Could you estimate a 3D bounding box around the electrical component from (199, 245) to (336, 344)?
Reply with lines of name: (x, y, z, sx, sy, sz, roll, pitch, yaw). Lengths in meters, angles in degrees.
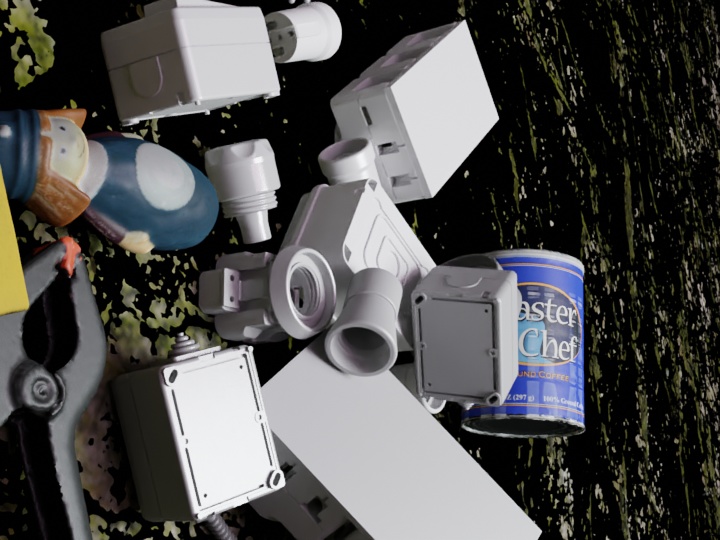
electrical component: (-0.052, 0.016, 0.666, 0.078, 0.057, 0.058, 17, 69, -54)

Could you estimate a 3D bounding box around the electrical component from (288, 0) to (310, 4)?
electrical component: (-0.052, -0.218, 0.726, 0.077, 0.044, 0.079, -23, 95, -57)

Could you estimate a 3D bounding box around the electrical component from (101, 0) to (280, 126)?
electrical component: (-0.095, -0.124, 0.628, 0.096, 0.062, 0.061, -22, 101, -57)

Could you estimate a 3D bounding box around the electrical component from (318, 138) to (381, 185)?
electrical component: (-0.005, -0.066, 0.775, 0.040, 0.040, 0.046, -52, 131, -48)

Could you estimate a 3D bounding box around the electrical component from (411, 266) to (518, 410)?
electrical component: (0.075, 0.049, 0.744, 0.061, 0.062, 0.096, -45, 135, -60)

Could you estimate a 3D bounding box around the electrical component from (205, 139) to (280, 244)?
electrical component: (-0.070, -0.048, 0.666, 0.043, 0.043, 0.062, -24, 105, -56)

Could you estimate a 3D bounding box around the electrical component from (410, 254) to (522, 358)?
electrical component: (0.077, 0.036, 0.827, 0.064, 0.099, 0.099, 57, 40, -23)

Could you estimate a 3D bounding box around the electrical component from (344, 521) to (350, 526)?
electrical component: (0.039, 0.164, 0.767, 0.096, 0.062, 0.061, -51, 125, -49)

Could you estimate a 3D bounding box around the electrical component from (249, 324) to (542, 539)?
electrical component: (0.009, 0.136, 0.660, 0.186, 0.060, 0.105, 46, 40, 3)

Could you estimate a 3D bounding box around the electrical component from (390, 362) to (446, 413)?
electrical component: (0.035, 0.087, 0.794, 0.040, 0.046, 0.040, 18, 68, -54)

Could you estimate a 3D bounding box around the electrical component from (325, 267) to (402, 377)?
electrical component: (0.005, 0.029, 0.669, 0.044, 0.044, 0.065, 61, 25, -29)

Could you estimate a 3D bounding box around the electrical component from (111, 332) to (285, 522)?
electrical component: (-0.092, 0.082, 0.584, 0.062, 0.061, 0.096, -12, 88, -44)

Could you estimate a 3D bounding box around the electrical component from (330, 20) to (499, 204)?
electrical component: (0.043, -0.123, 0.839, 0.150, 0.062, 0.089, -49, 123, -50)

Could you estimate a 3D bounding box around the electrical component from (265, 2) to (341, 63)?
electrical component: (-0.042, -0.162, 0.740, 0.046, 0.040, 0.040, -25, 104, -50)

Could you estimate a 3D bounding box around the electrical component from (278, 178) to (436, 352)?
electrical component: (0.000, 0.000, 0.749, 0.113, 0.057, 0.078, 53, 43, -37)
